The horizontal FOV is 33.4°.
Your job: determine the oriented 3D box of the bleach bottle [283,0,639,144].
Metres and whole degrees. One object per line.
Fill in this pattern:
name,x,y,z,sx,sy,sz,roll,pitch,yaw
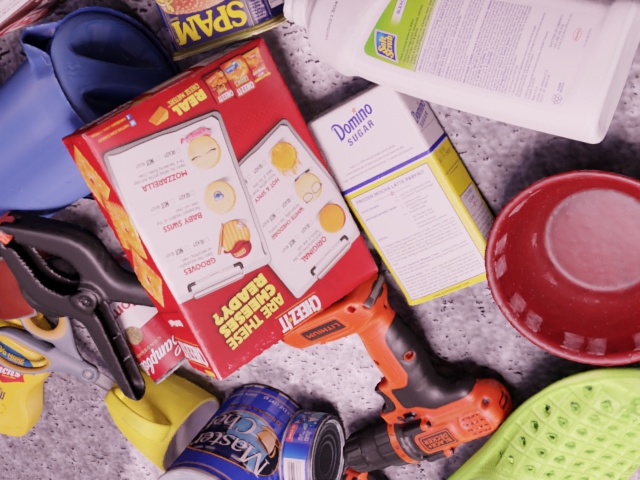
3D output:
bleach bottle,0.091,-0.149,0.760,0.251,0.068,0.102,20,92,22

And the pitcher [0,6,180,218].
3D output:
pitcher,-0.230,-0.084,0.943,0.243,0.144,0.149,-28,90,40

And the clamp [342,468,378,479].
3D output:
clamp,0.049,0.304,1.023,0.039,0.120,0.171,-9,110,55

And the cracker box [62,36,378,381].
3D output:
cracker box,-0.075,-0.026,0.836,0.072,0.164,0.213,6,126,63

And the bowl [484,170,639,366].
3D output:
bowl,0.209,0.012,0.801,0.162,0.055,0.162,11,120,19

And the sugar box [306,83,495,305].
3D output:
sugar box,0.071,-0.040,0.854,0.093,0.048,0.176,-24,100,35

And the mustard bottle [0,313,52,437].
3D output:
mustard bottle,-0.332,0.124,1.148,0.096,0.058,0.192,31,126,6

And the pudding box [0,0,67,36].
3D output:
pudding box,-0.232,-0.213,0.884,0.114,0.089,0.039,-28,101,36

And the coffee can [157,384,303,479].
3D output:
coffee can,-0.080,0.219,1.018,0.103,0.140,0.103,13,122,21

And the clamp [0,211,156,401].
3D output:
clamp,-0.202,0.053,0.949,0.210,0.036,0.165,32,125,-8

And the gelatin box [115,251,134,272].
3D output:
gelatin box,-0.130,0.004,0.965,0.089,0.073,0.030,-10,112,32

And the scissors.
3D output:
scissors,-0.239,0.117,1.099,0.201,0.016,0.096,18,101,-14

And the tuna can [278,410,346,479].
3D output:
tuna can,-0.006,0.205,1.007,0.034,0.086,0.086,2,118,24

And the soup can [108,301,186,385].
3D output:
soup can,-0.167,0.079,1.031,0.102,0.068,0.069,49,127,-4

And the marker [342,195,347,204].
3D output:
marker,-0.006,0.001,0.933,0.020,0.020,0.121,34,127,7

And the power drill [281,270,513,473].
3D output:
power drill,0.049,0.121,0.937,0.185,0.057,0.187,-29,112,35

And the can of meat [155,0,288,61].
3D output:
can of meat,-0.083,-0.197,0.837,0.102,0.057,0.084,-11,109,31
